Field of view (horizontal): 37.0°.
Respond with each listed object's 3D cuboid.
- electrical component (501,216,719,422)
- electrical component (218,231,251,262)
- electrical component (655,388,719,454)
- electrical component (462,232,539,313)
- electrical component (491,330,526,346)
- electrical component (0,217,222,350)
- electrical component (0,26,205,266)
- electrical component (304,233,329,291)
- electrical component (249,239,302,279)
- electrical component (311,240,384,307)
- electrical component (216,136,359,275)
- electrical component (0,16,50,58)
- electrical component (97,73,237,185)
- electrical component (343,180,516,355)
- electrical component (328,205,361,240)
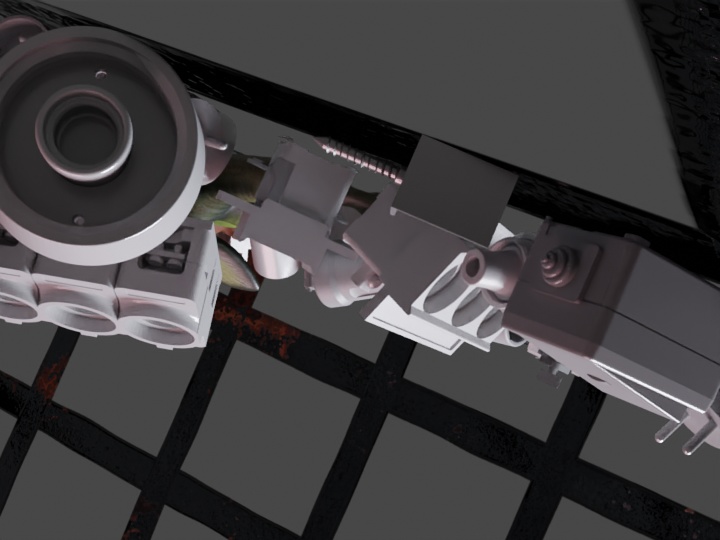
[{"bbox_3d":[0.109,0.020,0.465,0.096,0.061,0.062,25,178,-31],"label":"electrical component"},{"bbox_3d":[-0.105,-0.047,1.068,0.064,0.081,0.042,-3,-150,-19],"label":"electrical component"},{"bbox_3d":[0.170,0.056,0.494,0.044,0.079,0.077,56,165,-21],"label":"electrical component"},{"bbox_3d":[0.078,0.003,0.513,0.062,0.043,0.043,9,-174,-33],"label":"electrical component"},{"bbox_3d":[0.122,0.037,0.932,0.047,0.055,0.055,17,175,40],"label":"electrical component"},{"bbox_3d":[-0.170,0.003,0.683,0.150,0.061,0.089,10,157,1],"label":"electrical component"},{"bbox_3d":[-0.124,-0.058,0.489,0.108,0.108,0.060,24,172,-8],"label":"electrical component"},{"bbox_3d":[0.002,-0.010,0.921,0.096,0.061,0.062,4,180,-5],"label":"electrical component"},{"bbox_3d":[-0.077,-0.046,0.930,0.043,0.077,0.079,-10,-134,-6],"label":"electrical component"},{"bbox_3d":[0.000,0.000,0.639,0.046,0.040,0.040,-8,164,25],"label":"electrical component"},{"bbox_3d":[-0.035,-0.036,0.594,0.081,0.063,0.042,25,-178,-13],"label":"electrical component"},{"bbox_3d":[-0.170,-0.106,0.597,0.043,0.043,0.081,23,178,16],"label":"electrical component"},{"bbox_3d":[-0.100,-0.076,0.579,0.077,0.043,0.079,25,178,-41],"label":"electrical component"},{"bbox_3d":[0.045,-0.001,0.584,0.063,0.078,0.121,47,-170,27],"label":"electrical component"},{"bbox_3d":[0.023,-0.012,0.825,0.100,0.048,0.100,23,178,10],"label":"electrical component"}]
